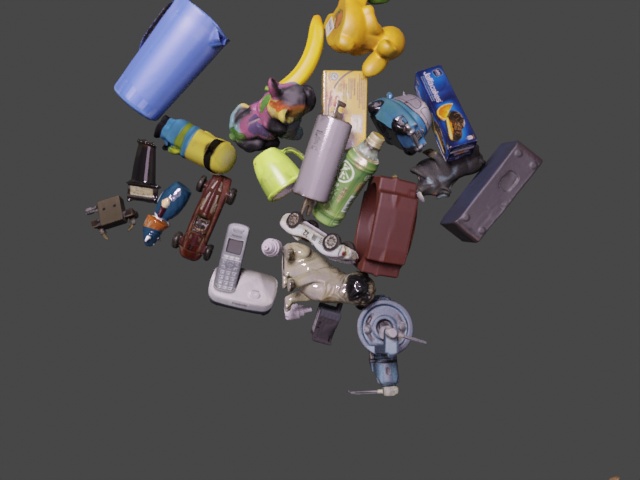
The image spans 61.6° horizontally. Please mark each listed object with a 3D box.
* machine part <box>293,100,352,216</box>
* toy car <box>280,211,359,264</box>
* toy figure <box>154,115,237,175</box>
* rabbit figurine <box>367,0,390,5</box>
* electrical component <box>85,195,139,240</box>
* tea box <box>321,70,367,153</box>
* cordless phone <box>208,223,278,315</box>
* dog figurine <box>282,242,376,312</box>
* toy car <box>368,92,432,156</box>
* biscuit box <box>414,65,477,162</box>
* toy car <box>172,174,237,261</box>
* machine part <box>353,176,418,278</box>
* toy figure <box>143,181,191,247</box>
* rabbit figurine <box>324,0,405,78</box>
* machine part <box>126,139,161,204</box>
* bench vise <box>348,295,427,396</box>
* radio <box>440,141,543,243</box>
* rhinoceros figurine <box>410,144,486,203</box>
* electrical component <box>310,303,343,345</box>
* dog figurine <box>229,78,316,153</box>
[{"bbox_3d":[0.005,-0.165,1.097,0.079,0.079,0.243,19,98,-4],"label":"machine part"},{"bbox_3d":[-0.002,-0.003,1.132,0.202,0.073,0.056,32,93,38],"label":"toy car"},{"bbox_3d":[-0.265,-0.200,1.146,0.180,0.089,0.082,30,100,-6],"label":"toy figure"},{"bbox_3d":[0.062,-0.562,1.109,0.170,0.159,0.121,8,105,12],"label":"rabbit figurine"},{"bbox_3d":[-0.454,-0.050,1.177,0.102,0.045,0.078,-24,67,-3],"label":"electrical component"},{"bbox_3d":[0.051,-0.274,1.161,0.098,0.068,0.169,2,94,-3],"label":"tea box"},{"bbox_3d":[-0.157,0.062,1.178,0.147,0.089,0.184,13,90,-3],"label":"cordless phone"},{"bbox_3d":[0.016,0.071,1.165,0.191,0.121,0.172,-1,60,-11],"label":"dog figurine"},{"bbox_3d":[0.177,-0.252,1.118,0.103,0.162,0.109,-40,127,-2],"label":"toy car"},{"bbox_3d":[0.261,-0.269,1.133,0.063,0.059,0.203,-18,68,-2],"label":"biscuit box"},{"bbox_3d":[-0.253,-0.049,1.179,0.089,0.053,0.202,25,95,-1],"label":"toy car"},{"bbox_3d":[0.134,-0.029,1.119,0.087,0.201,0.201,10,94,-5],"label":"machine part"},{"bbox_3d":[-0.340,-0.055,1.170,0.154,0.064,0.058,-52,52,6],"label":"toy figure"},{"bbox_3d":[0.110,-0.423,1.116,0.173,0.162,0.122,10,139,-31],"label":"rabbit figurine"},{"bbox_3d":[-0.384,-0.150,1.173,0.084,0.039,0.138,5,97,6],"label":"machine part"},{"bbox_3d":[0.138,0.222,1.133,0.129,0.240,0.223,7,79,1],"label":"bench vise"},{"bbox_3d":[0.366,-0.103,1.155,0.073,0.131,0.229,36,93,-3],"label":"radio"},{"bbox_3d":[0.268,-0.150,1.182,0.190,0.073,0.112,-27,106,-1],"label":"rhinoceros figurine"},{"bbox_3d":[0.019,0.166,1.195,0.048,0.075,0.119,17,98,-7],"label":"electrical component"},{"bbox_3d":[-0.102,-0.253,1.084,0.192,0.219,0.108,-17,92,-1],"label":"dog figurine"}]
